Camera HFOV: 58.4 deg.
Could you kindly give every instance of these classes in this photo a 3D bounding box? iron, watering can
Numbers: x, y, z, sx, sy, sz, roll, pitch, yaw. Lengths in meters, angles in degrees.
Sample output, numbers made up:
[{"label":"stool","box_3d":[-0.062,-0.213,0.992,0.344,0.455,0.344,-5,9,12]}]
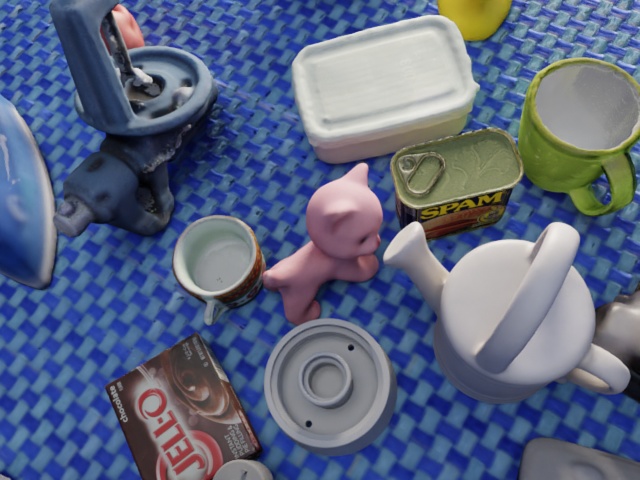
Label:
[{"label":"iron","box_3d":[-0.344,-0.074,0.540,0.119,0.141,0.258,-35,68,-6]},{"label":"watering can","box_3d":[0.124,0.050,0.394,0.172,0.194,0.101,9,70,12]}]

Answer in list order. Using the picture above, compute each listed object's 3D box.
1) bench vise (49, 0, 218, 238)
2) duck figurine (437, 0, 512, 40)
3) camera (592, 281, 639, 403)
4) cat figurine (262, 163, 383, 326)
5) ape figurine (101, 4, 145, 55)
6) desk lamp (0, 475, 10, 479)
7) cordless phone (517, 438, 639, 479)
[{"label":"bench vise","box_3d":[-0.164,-0.108,0.485,0.121,0.220,0.207,2,69,9]},{"label":"duck figurine","box_3d":[0.158,-0.268,0.576,0.077,0.086,0.104,7,69,11]},{"label":"camera","box_3d":[0.284,0.061,0.418,0.143,0.101,0.137,30,75,18]},{"label":"cat figurine","box_3d":[0.004,0.002,0.472,0.128,0.118,0.067,-39,68,-8]},{"label":"ape figurine","box_3d":[-0.233,-0.225,0.611,0.078,0.092,0.076,-43,69,-9]},{"label":"desk lamp","box_3d":[-0.302,0.212,0.380,0.203,0.214,0.118,18,72,15]},{"label":"cordless phone","box_3d":[0.198,0.174,0.339,0.147,0.185,0.094,12,71,13]}]
